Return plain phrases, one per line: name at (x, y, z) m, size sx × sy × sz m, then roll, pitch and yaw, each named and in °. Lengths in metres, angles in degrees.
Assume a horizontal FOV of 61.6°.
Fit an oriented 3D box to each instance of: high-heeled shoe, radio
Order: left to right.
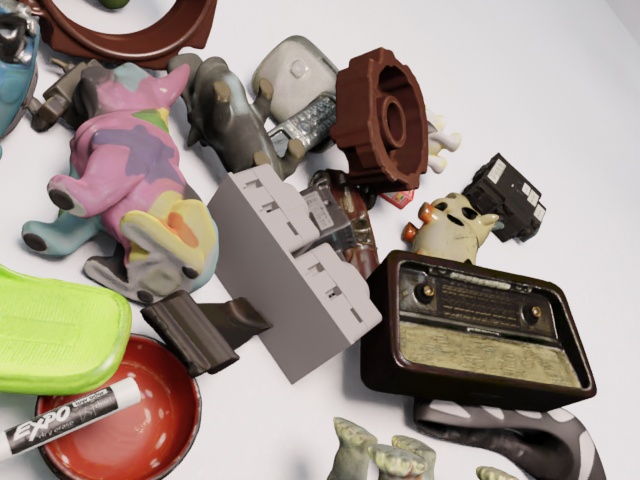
radio at (0.156, 0.095, 0.549) m, size 0.229 × 0.073 × 0.131 m, roll 13°, pitch 54°, yaw -19°
high-heeled shoe at (0.210, 0.231, 0.578) m, size 0.145 × 0.086 × 0.249 m, roll -31°, pitch 75°, yaw -42°

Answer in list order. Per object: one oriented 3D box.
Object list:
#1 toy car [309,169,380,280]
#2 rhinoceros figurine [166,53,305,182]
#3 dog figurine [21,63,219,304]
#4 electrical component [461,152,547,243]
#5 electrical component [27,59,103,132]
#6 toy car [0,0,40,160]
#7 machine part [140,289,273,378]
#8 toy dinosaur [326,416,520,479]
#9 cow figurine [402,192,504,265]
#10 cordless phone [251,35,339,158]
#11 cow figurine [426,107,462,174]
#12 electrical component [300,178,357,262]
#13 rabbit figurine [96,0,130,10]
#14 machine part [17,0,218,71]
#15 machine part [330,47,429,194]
toy car at (0.041, -0.010, 0.651) m, size 0.089 × 0.053 × 0.202 m, roll 10°, pitch 55°, yaw -26°
rhinoceros figurine at (-0.099, -0.128, 0.591) m, size 0.073 × 0.112 × 0.190 m, roll -31°, pitch 85°, yaw -38°
dog figurine at (-0.158, -0.070, 0.504) m, size 0.191 × 0.108 × 0.219 m, roll 31°, pitch 47°, yaw -17°
electrical component at (0.304, -0.062, 0.875) m, size 0.134 × 0.058 × 0.115 m, roll 46°, pitch 46°, yaw 1°
electrical component at (-0.248, -0.144, 0.547) m, size 0.078 × 0.045 × 0.102 m, roll 50°, pitch 38°, yaw -38°
toy car at (-0.298, -0.135, 0.453) m, size 0.109 × 0.161 × 0.103 m, roll 33°, pitch 0°, yaw -2°
machine part at (-0.091, 0.074, 0.456) m, size 0.084 × 0.039 × 0.139 m, roll 40°, pitch 9°, yaw 15°
toy dinosaur at (0.059, 0.256, 0.420) m, size 0.404 × 0.131 × 0.192 m, roll 30°, pitch 76°, yaw -36°
cow figurine at (0.176, 0.008, 0.712) m, size 0.127 × 0.085 × 0.195 m, roll 26°, pitch 45°, yaw -10°
cordless phone at (-0.050, -0.160, 0.684) m, size 0.184 × 0.088 × 0.146 m, roll -40°, pitch 87°, yaw -29°
cow figurine at (0.140, -0.175, 0.818) m, size 0.098 × 0.068 × 0.167 m, roll 20°, pitch 28°, yaw -26°
electrical component at (-0.001, -0.002, 0.583) m, size 0.075 × 0.047 × 0.119 m, roll -22°, pitch 56°, yaw 0°
rabbit figurine at (-0.282, -0.348, 0.611) m, size 0.170 × 0.159 × 0.121 m, roll 26°, pitch 23°, yaw -44°
machine part at (-0.207, -0.290, 0.560) m, size 0.201 × 0.201 × 0.087 m, roll -1°, pitch 35°, yaw -37°
machine part at (0.079, -0.142, 0.665) m, size 0.179 × 0.056 × 0.179 m, roll 10°, pitch 77°, yaw -54°
